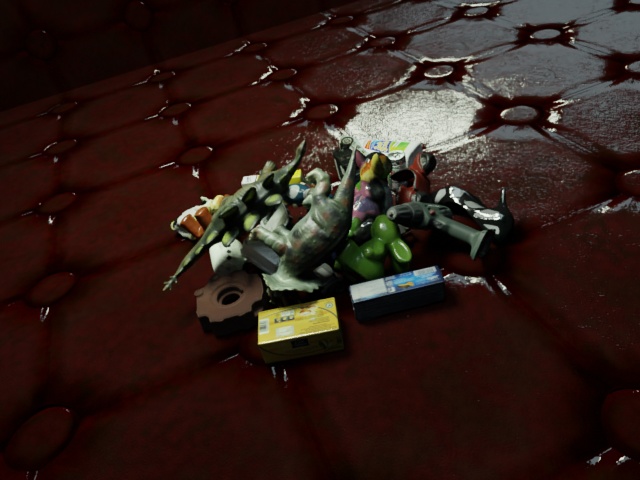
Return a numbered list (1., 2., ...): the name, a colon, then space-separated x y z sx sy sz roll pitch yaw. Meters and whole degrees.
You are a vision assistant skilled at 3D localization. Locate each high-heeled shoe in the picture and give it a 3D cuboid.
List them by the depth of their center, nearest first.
1. high-heeled shoe: 0.365 -0.057 1.340 0.249 0.086 0.145 -3 68 45

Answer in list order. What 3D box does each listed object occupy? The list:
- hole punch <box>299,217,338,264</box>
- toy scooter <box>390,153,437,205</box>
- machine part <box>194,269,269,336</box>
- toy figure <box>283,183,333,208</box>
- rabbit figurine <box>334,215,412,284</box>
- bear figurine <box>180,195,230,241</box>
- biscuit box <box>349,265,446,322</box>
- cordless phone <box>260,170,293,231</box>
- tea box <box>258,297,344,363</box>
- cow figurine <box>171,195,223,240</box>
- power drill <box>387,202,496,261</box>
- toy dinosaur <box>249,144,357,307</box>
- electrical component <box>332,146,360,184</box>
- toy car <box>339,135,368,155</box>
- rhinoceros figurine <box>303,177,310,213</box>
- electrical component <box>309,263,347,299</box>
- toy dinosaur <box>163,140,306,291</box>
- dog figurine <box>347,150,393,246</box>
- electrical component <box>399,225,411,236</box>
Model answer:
1. hole punch: -0.003 -0.004 1.311 0.092 0.142 0.116 -9 16 4
2. toy scooter: 0.235 -0.139 1.418 0.135 0.075 0.183 1 78 46
3. machine part: -0.206 0.141 1.249 0.179 0.055 0.179 -8 38 6
4. toy figure: -0.032 -0.109 1.352 0.155 0.064 0.058 10 17 43
5. rabbit figurine: 0.134 0.021 1.221 0.159 0.121 0.170 30 72 16
6. bear figurine: -0.269 -0.075 1.490 0.120 0.131 0.196 -16 33 47
7. biscuit box: 0.168 0.115 1.160 0.203 0.062 0.059 -13 37 0
8. cordless phone: -0.121 -0.083 1.405 0.089 0.184 0.147 -14 37 -8
9. tea box: -0.041 0.189 1.125 0.170 0.068 0.098 -10 38 4
10. cow figurine: -0.350 -0.073 1.564 0.098 0.068 0.167 10 42 38
11. power drill: 0.284 -0.026 1.236 0.208 0.086 0.232 22 15 31
12. toy dinosaur: -0.007 -0.017 1.175 0.405 0.131 0.192 -48 68 7
13. electrical component: 0.090 -0.190 1.534 0.058 0.114 0.134 -23 38 -5
14. toy car: 0.123 -0.241 1.597 0.056 0.073 0.202 -29 53 -18
15. rhinoceros figurine: -0.004 -0.092 1.437 0.073 0.112 0.190 -7 56 1
16. electrical component: -0.001 0.093 1.254 0.075 0.047 0.119 -30 42 -21
17. toy dinosaur: -0.191 -0.060 1.263 0.471 0.105 0.198 -47 9 1
18. dog figurine: 0.116 -0.116 1.347 0.191 0.218 0.109 -37 39 -29
19. electrical component: 0.177 -0.024 1.317 0.102 0.078 0.045 -25 82 -7
